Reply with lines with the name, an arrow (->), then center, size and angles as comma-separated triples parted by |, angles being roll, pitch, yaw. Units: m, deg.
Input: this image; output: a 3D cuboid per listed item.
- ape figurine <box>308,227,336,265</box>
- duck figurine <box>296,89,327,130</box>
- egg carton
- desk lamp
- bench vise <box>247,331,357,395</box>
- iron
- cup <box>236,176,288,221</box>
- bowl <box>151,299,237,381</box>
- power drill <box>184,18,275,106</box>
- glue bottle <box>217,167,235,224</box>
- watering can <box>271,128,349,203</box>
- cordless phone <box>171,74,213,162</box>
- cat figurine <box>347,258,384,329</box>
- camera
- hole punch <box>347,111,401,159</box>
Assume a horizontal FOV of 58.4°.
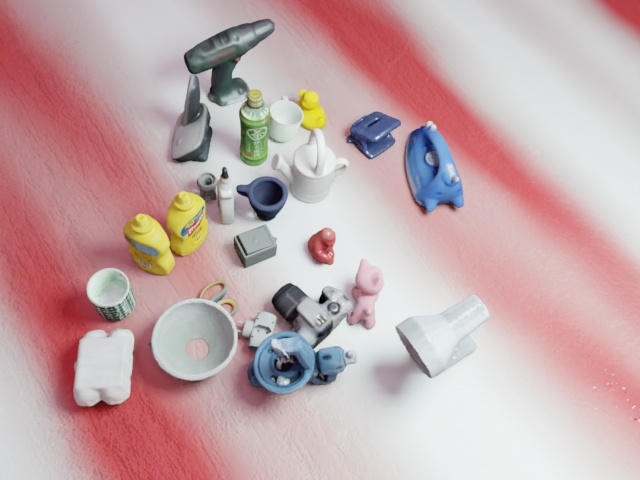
ape figurine -> 0.012, 0.005, 1.283 | 0.076, 0.092, 0.078 | 34, 63, 10
duck figurine -> -0.022, -0.339, 1.463 | 0.078, 0.086, 0.104 | -30, 70, -21
egg carton -> -0.417, 0.246, 1.108 | 0.107, 0.069, 0.150 | -1, 63, -9
desk lamp -> 0.242, 0.194, 1.147 | 0.203, 0.213, 0.117 | -28, 69, -20
bench vise -> -0.034, 0.214, 1.093 | 0.208, 0.220, 0.121 | -20, 67, -17
iron -> 0.279, -0.203, 1.402 | 0.119, 0.141, 0.258 | -9, 64, -12
cup -> -0.134, -0.088, 1.309 | 0.118, 0.095, 0.092 | 12, 61, -1
bowl -> -0.249, 0.207, 1.149 | 0.167, 0.075, 0.167 | 3, 62, -6
power drill -> -0.219, -0.437, 1.417 | 0.230, 0.208, 0.075 | -25, 68, -19
glue bottle -> -0.208, -0.107, 1.265 | 0.037, 0.173, 0.078 | -7, 63, -11
watering can -> -0.021, -0.173, 1.314 | 0.173, 0.194, 0.100 | -25, 68, -19
cordless phone -> -0.304, -0.281, 1.336 | 0.094, 0.185, 0.147 | 1, 62, -7
cat figurine -> 0.103, 0.111, 1.226 | 0.067, 0.118, 0.128 | 9, 62, -3
camera -> -0.023, 0.141, 1.201 | 0.136, 0.101, 0.143 | 43, 65, 14
hole punch -> 0.135, -0.278, 1.450 | 0.109, 0.091, 0.101 | -37, 73, -23
